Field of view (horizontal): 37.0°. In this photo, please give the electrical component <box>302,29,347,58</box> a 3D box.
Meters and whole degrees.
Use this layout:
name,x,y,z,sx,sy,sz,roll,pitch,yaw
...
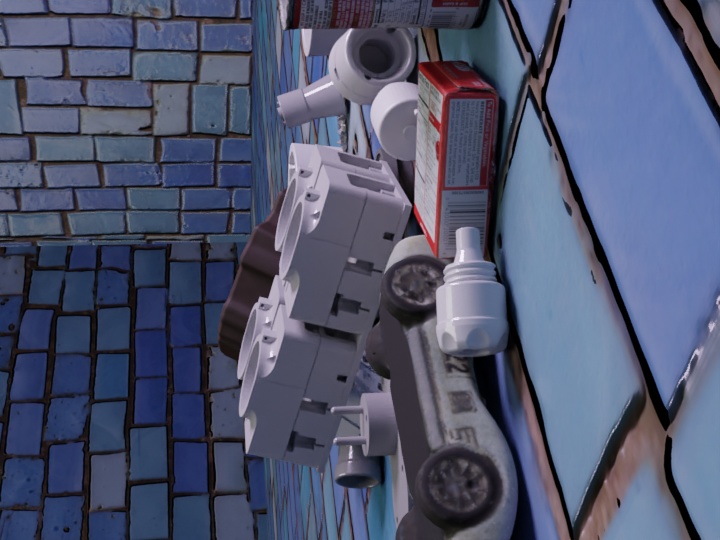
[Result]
name,x,y,z,sx,sy,sz,roll,pitch,yaw
electrical component,-0.013,-0.225,0.859,0.108,0.060,0.108,179,90,-82

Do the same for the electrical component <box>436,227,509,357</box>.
name,x,y,z,sx,sy,sz,roll,pitch,yaw
electrical component,0.054,0.010,0.522,0.035,0.035,0.061,118,152,-74

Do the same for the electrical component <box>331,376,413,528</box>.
name,x,y,z,sx,sy,sz,roll,pitch,yaw
electrical component,0.020,0.090,0.630,0.052,0.074,0.138,104,163,-61

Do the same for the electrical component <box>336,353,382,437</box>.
name,x,y,z,sx,sy,sz,roll,pitch,yaw
electrical component,-0.005,0.095,0.813,0.064,0.081,0.042,-40,21,44

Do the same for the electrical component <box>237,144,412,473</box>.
name,x,y,z,sx,sy,sz,roll,pitch,yaw
electrical component,-0.031,0.021,0.707,0.105,0.060,0.186,-110,36,-69

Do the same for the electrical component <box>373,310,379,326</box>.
name,x,y,z,sx,sy,sz,roll,pitch,yaw
electrical component,0.018,0.026,0.736,0.055,0.045,0.045,-122,32,-74

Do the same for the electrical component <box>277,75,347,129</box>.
name,x,y,z,sx,sy,sz,roll,pitch,yaw
electrical component,-0.050,-0.167,1.079,0.044,0.065,0.044,-19,-90,-90

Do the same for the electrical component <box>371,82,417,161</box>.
name,x,y,z,sx,sy,sz,roll,pitch,yaw
electrical component,0.026,-0.098,0.674,0.078,0.040,0.040,-106,17,-61

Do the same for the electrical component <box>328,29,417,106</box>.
name,x,y,z,sx,sy,sz,roll,pitch,yaw
electrical component,0.009,-0.145,0.742,0.047,0.055,0.055,165,103,-78

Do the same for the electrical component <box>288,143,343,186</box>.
name,x,y,z,sx,sy,sz,roll,pitch,yaw
electrical component,-0.035,-0.069,1.040,0.108,0.060,0.108,178,90,-82

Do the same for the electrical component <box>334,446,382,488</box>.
name,x,y,z,sx,sy,sz,roll,pitch,yaw
electrical component,-0.001,0.159,0.921,0.040,0.040,0.046,103,170,-61
